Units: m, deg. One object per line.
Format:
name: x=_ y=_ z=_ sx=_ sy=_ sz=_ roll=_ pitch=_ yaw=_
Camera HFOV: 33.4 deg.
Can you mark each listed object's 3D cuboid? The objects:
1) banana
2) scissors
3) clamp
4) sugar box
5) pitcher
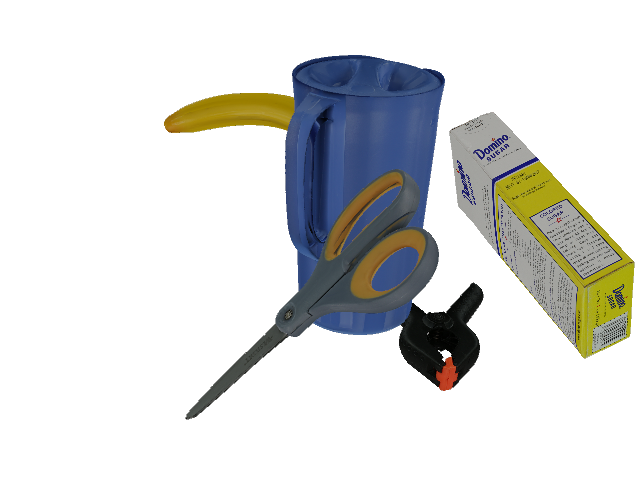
banana: x=-0.078 y=-0.139 z=1.203 sx=0.198 sy=0.037 sz=0.069 roll=9 pitch=43 yaw=18
scissors: x=-0.002 y=0.048 z=0.615 sx=0.016 sy=0.202 sz=0.096 roll=33 pitch=6 yaw=-36
clamp: x=0.125 y=0.088 z=1.077 sx=0.120 sy=0.039 sz=0.171 roll=-7 pitch=33 yaw=-9
sugar box: x=0.159 y=-0.007 z=0.778 sx=0.048 sy=0.176 sz=0.093 roll=-25 pitch=-39 yaw=-7
pitcher: x=0.031 y=-0.037 z=0.967 sx=0.149 sy=0.243 sz=0.145 roll=-2 pitch=24 yaw=-11
